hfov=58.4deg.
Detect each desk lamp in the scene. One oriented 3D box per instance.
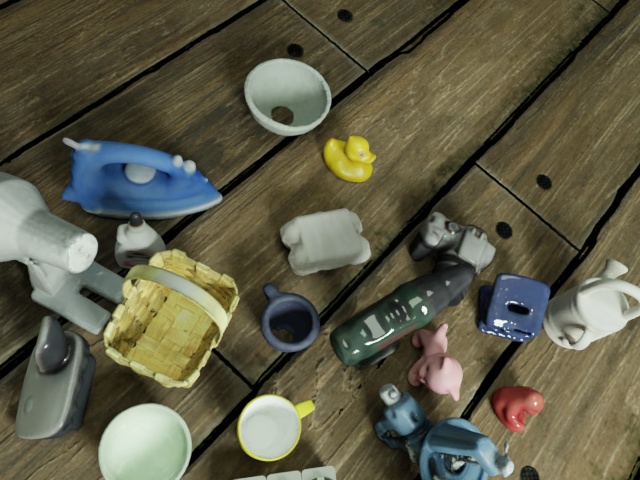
[{"bbox_3d":[-0.384,0.018,0.816,0.203,0.213,0.118,28,62,1],"label":"desk lamp"}]

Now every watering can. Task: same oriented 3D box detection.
[{"bbox_3d":[0.480,0.109,0.992,0.101,0.194,0.173,14,63,-7],"label":"watering can"}]

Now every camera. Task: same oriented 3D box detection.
[{"bbox_3d":[0.230,0.036,1.019,0.143,0.100,0.137,28,62,1],"label":"camera"}]

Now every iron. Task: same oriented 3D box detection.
[{"bbox_3d":[-0.287,-0.113,0.941,0.258,0.141,0.118,4,64,-11],"label":"iron"}]

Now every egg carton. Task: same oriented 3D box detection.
[{"bbox_3d":[0.009,0.004,0.999,0.150,0.069,0.107,-12,69,-18],"label":"egg carton"}]

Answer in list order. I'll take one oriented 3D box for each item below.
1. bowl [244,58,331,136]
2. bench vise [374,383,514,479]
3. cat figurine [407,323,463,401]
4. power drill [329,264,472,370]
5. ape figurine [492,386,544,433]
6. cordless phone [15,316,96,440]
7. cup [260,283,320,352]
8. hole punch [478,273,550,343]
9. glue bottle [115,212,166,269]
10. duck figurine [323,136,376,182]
[{"bbox_3d":[-0.066,-0.262,1.102,0.167,0.074,0.167,5,64,-11],"label":"bowl"},{"bbox_3d":[0.167,0.295,0.815,0.207,0.219,0.121,30,62,2],"label":"bench vise"},{"bbox_3d":[0.193,0.196,0.925,0.067,0.117,0.128,13,63,-7],"label":"cat figurine"},{"bbox_3d":[0.109,0.127,0.887,0.230,0.208,0.075,-27,74,-23],"label":"power drill"},{"bbox_3d":[0.331,0.270,0.939,0.078,0.092,0.076,-37,78,-25],"label":"ape figurine"},{"bbox_3d":[-0.364,0.183,0.760,0.094,0.185,0.147,4,65,-11],"label":"cordless phone"},{"bbox_3d":[-0.061,0.130,0.908,0.092,0.095,0.117,-29,75,-23],"label":"cup"},{"bbox_3d":[0.344,0.121,1.012,0.109,0.091,0.101,14,63,-7],"label":"hole punch"},{"bbox_3d":[-0.277,0.000,0.873,0.078,0.173,0.037,2,65,-12],"label":"glue bottle"},{"bbox_3d":[0.059,-0.166,1.080,0.104,0.086,0.078,33,62,3],"label":"duck figurine"}]
